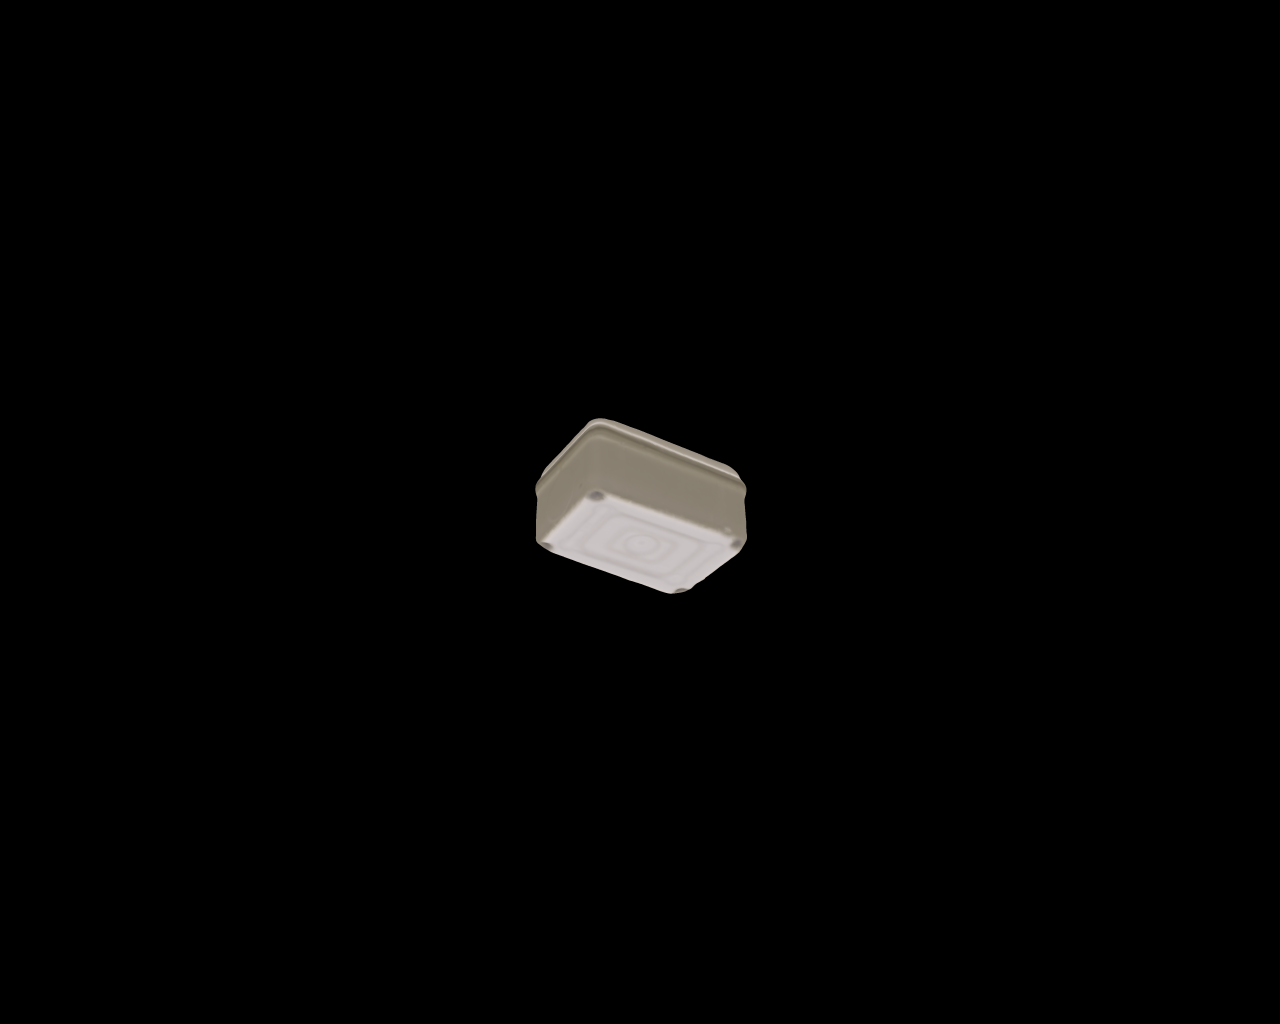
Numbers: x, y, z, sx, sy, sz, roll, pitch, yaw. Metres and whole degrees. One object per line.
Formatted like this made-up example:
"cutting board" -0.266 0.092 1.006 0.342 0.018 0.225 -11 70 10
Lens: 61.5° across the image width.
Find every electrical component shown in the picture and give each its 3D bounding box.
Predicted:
"electrical component" 0.001 -0.003 0.650 0.113 0.057 0.078 21 -40 -26
